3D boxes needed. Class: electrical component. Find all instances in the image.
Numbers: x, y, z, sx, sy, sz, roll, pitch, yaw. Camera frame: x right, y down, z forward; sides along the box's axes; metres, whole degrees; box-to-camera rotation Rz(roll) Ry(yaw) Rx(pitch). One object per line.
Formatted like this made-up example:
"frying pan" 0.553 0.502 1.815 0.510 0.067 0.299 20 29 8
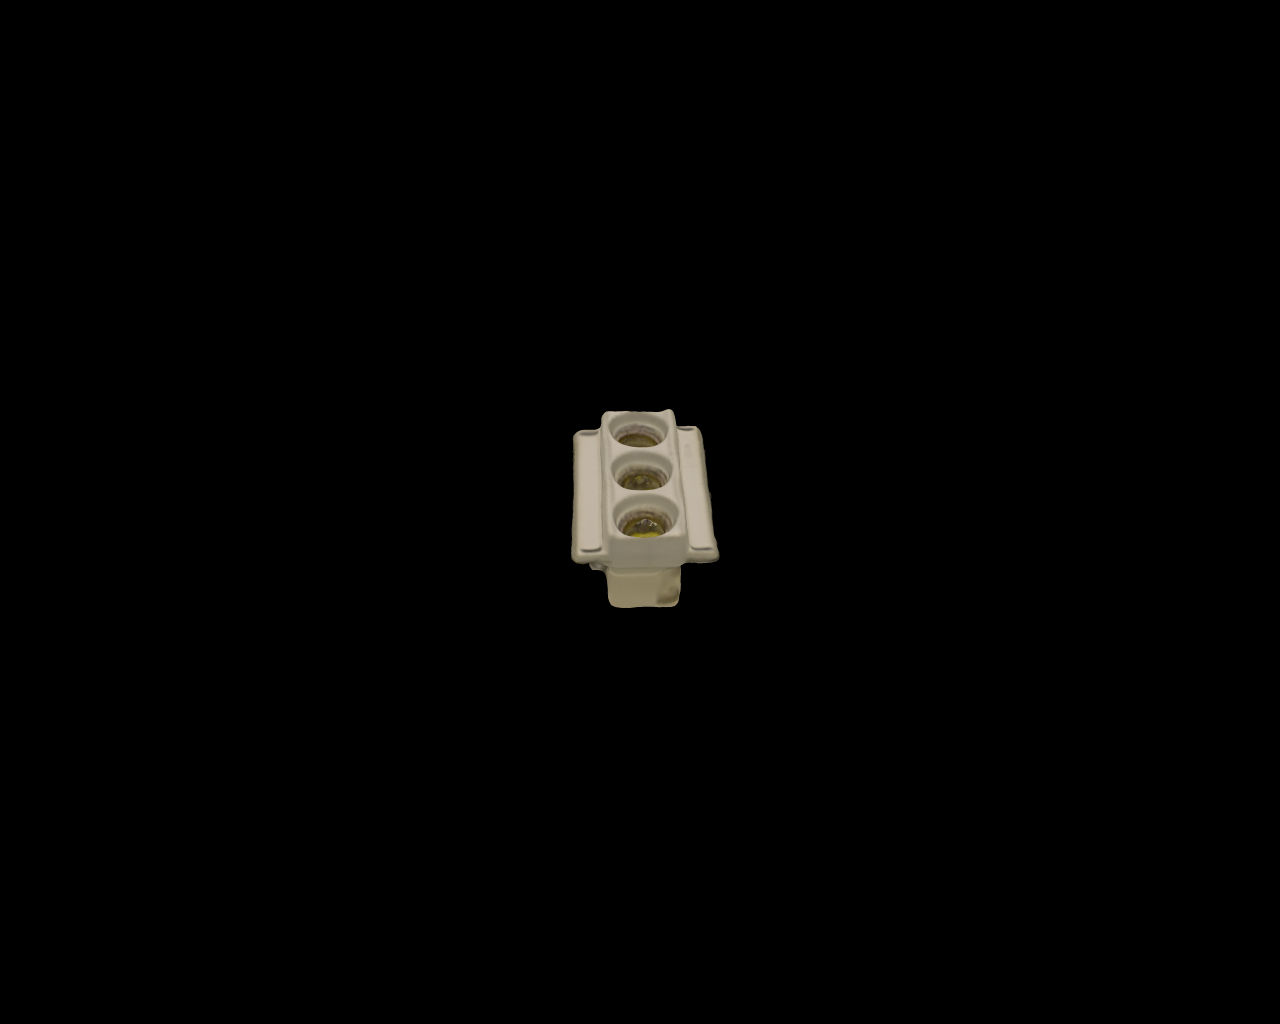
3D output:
"electrical component" 0.001 -0.003 0.650 0.079 0.063 0.121 -2 40 -2
